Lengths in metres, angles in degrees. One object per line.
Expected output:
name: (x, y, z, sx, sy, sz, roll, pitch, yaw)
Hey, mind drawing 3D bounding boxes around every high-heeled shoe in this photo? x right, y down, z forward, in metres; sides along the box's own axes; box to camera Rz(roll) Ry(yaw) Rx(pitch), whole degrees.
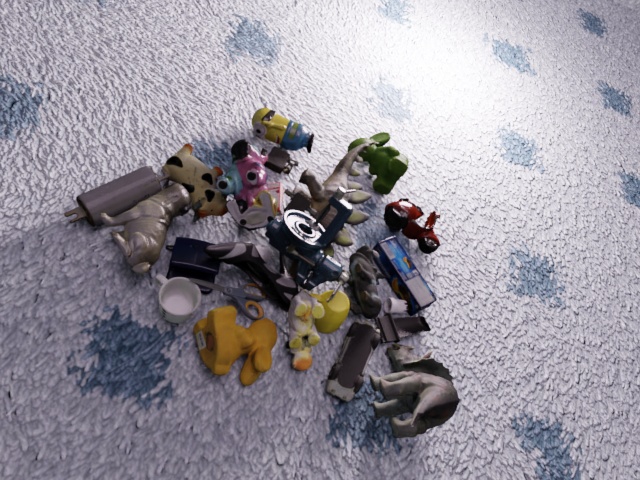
high-heeled shoe: (-0.149, 0.085, 1.181, 0.248, 0.086, 0.145, 8, 72, -42)

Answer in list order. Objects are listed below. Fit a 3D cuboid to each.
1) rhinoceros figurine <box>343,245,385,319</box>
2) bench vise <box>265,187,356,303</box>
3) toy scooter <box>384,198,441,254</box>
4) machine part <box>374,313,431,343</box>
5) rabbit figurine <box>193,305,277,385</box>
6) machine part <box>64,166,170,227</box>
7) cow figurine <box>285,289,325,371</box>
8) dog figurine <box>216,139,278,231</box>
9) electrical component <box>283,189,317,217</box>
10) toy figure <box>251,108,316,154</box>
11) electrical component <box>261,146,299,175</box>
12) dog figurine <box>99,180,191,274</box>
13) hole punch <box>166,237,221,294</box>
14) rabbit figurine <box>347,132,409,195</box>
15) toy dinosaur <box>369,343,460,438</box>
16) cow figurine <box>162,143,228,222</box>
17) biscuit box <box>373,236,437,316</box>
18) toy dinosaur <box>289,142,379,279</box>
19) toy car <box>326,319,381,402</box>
rhinoceros figurine: (0.112, 0.096, 1.307, 0.112, 0.073, 0.190, 22, 47, -33)
bench vise: (0.001, -0.007, 1.186, 0.224, 0.240, 0.129, 42, 27, 9)
toy scooter: (0.267, -0.056, 1.477, 0.184, 0.075, 0.135, 40, 55, 0)
machine part: (0.202, 0.211, 1.310, 0.139, 0.039, 0.084, -1, 50, -22)
rabbit figurine: (-0.155, 0.212, 1.123, 0.173, 0.122, 0.162, -2, 54, -45)
machine part: (-0.446, -0.099, 1.201, 0.243, 0.079, 0.079, -31, 76, -29)
cow figurine: (-0.043, 0.197, 1.181, 0.068, 0.167, 0.098, 3, 18, -18)
dog figurine: (-0.166, -0.142, 1.311, 0.219, 0.108, 0.191, -87, 155, -65)
electrical component: (-0.055, -0.076, 1.263, 0.094, 0.021, 0.063, 41, 69, -5)
toy figure: (-0.101, -0.297, 1.468, 0.180, 0.082, 0.089, 17, 44, -6)
electrical component: (-0.111, -0.213, 1.433, 0.102, 0.045, 0.078, 32, 56, -2)
dog figurine: (-0.345, -0.028, 1.155, 0.190, 0.121, 0.172, -30, 75, -18)
hole punch: (-0.276, 0.044, 1.189, 0.142, 0.092, 0.116, 11, 54, -12)
rabbit figurine: (0.163, -0.241, 1.516, 0.170, 0.121, 0.159, 31, 48, -6)
toy dinosaur: (0.213, 0.317, 1.100, 0.192, 0.405, 0.131, -13, 92, -7)
cow figurine: (-0.294, -0.128, 1.284, 0.195, 0.085, 0.127, 40, 57, 8)
biscuit box: (0.210, 0.090, 1.373, 0.059, 0.062, 0.203, -22, 70, -30)
toy dinosaur: (0.023, -0.088, 1.360, 0.198, 0.105, 0.471, 26, 69, -11)
toy car: (0.077, 0.268, 1.219, 0.073, 0.056, 0.202, 27, 53, 2)
